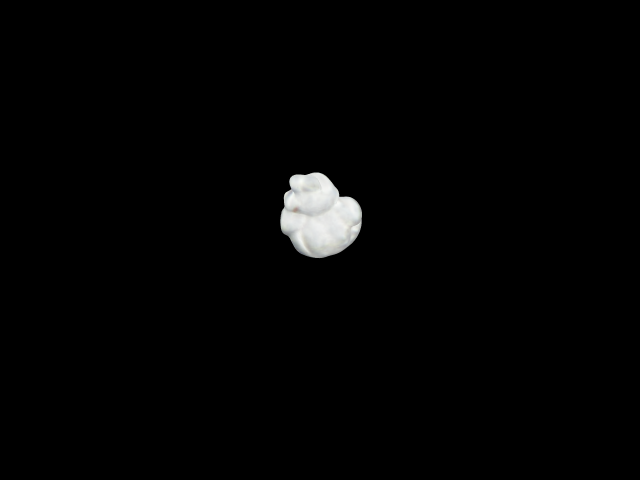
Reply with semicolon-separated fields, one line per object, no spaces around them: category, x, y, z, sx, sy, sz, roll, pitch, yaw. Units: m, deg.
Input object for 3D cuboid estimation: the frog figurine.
frog figurine;0.003;-0.043;0.850;0.137;0.125;0.156;0;-22;0
